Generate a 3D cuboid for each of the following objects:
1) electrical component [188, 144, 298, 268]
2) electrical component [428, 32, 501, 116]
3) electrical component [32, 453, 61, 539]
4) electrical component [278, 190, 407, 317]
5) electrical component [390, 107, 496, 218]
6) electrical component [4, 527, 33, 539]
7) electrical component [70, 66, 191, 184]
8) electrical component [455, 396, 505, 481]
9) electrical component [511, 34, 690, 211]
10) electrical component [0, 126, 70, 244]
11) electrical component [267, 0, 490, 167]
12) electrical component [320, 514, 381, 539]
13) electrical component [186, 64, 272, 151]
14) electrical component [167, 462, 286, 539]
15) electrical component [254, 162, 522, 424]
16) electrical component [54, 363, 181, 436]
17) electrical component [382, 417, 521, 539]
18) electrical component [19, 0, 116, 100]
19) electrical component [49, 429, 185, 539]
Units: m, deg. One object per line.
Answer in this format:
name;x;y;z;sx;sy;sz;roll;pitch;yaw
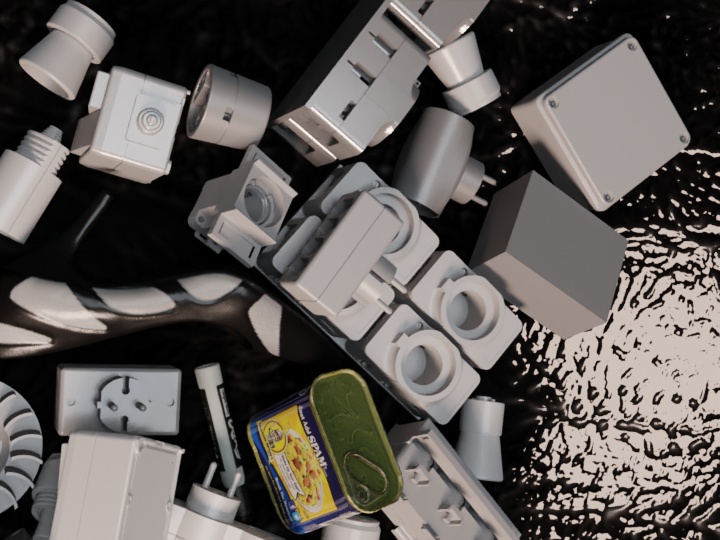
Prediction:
electrical component;-0.087;-0.045;0.777;0.042;0.064;0.081;43;55;-33
electrical component;0.082;-0.155;0.856;0.045;0.045;0.055;-31;101;-18
electrical component;-0.205;0.159;0.740;0.043;0.043;0.062;30;46;-18
electrical component;0.000;0.000;0.758;0.076;0.047;0.083;40;77;-16
electrical component;0.072;-0.077;0.853;0.079;0.043;0.077;25;82;-18
electrical component;-0.234;0.222;0.702;0.078;0.113;0.057;-35;99;-17
electrical component;-0.159;-0.100;0.739;0.061;0.096;0.061;16;84;-19
electrical component;0.096;0.134;0.863;0.044;0.044;0.065;10;82;-20
electrical component;0.201;-0.121;0.894;0.109;0.056;0.108;-36;102;-17
electrical component;-0.230;-0.063;0.741;0.043;0.043;0.081;32;79;-17
electrical component;0.020;-0.166;0.801;0.060;0.105;0.186;39;77;-16
electrical component;-0.010;0.216;0.821;0.045;0.045;0.055;13;85;-20
electrical component;-0.095;-0.117;0.786;0.047;0.055;0.055;15;85;-23
electrical component;-0.109;0.175;0.769;0.138;0.052;0.073;21;82;-3
electrical component;0.025;0.019;0.826;0.186;0.060;0.105;44;76;-15
electrical component;-0.166;0.092;0.747;0.083;0.076;0.047;3;89;-20
electrical component;0.059;0.181;0.824;0.121;0.079;0.063;52;56;-11
electrical component;-0.203;-0.153;0.751;0.045;0.045;0.055;36;78;-17
electrical component;-0.164;0.157;0.707;0.061;0.062;0.096;2;75;22
